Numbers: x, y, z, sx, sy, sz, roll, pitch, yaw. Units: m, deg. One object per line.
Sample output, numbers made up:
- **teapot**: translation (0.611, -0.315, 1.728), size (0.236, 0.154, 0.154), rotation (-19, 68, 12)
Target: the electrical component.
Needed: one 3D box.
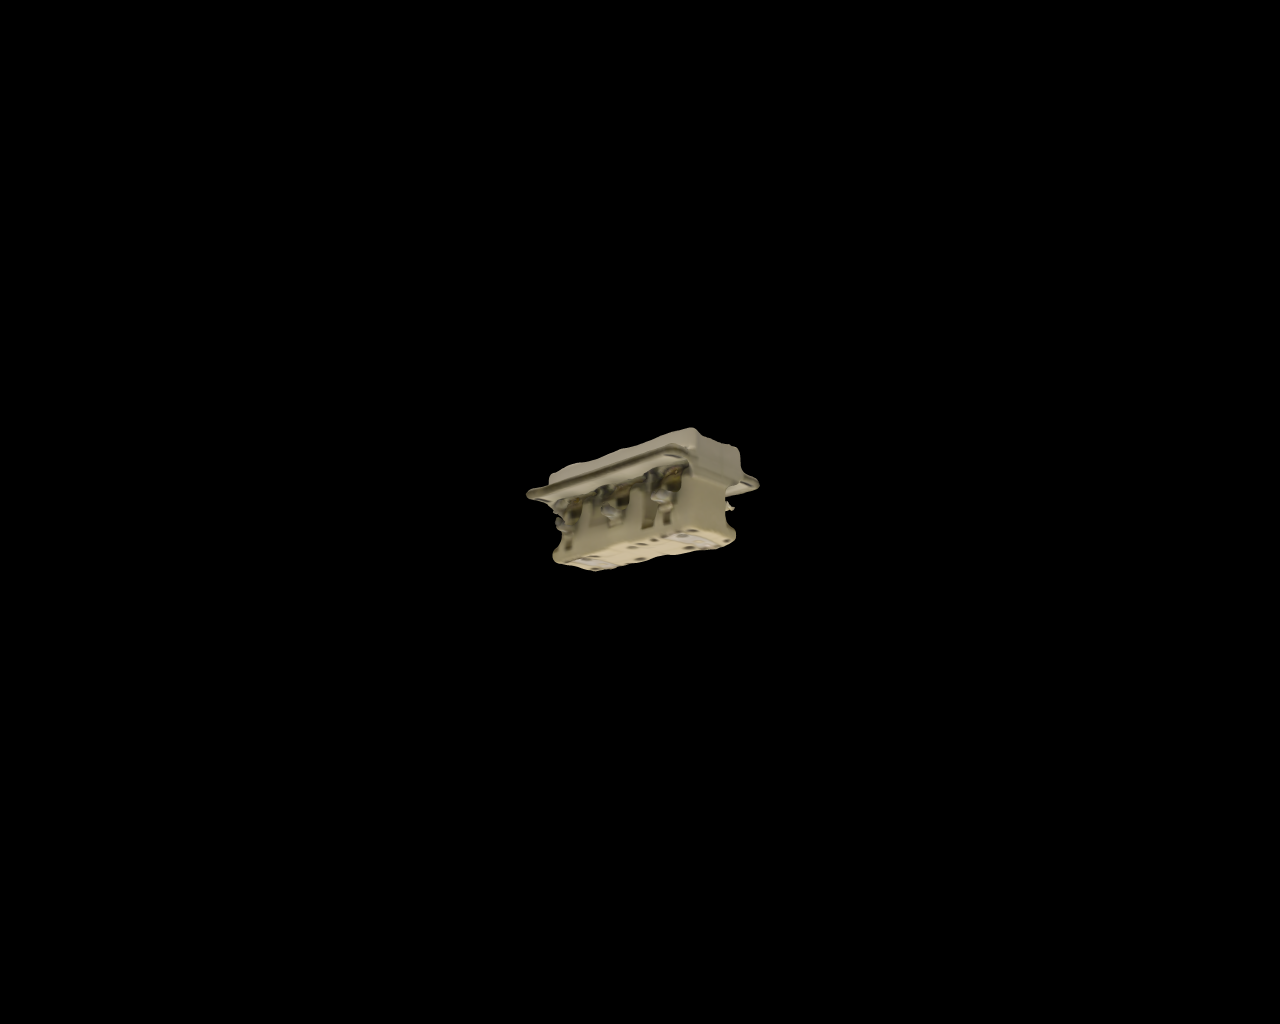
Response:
- **electrical component**: translation (0.001, -0.003, 0.650), size (0.121, 0.063, 0.079), rotation (-14, -22, 40)
